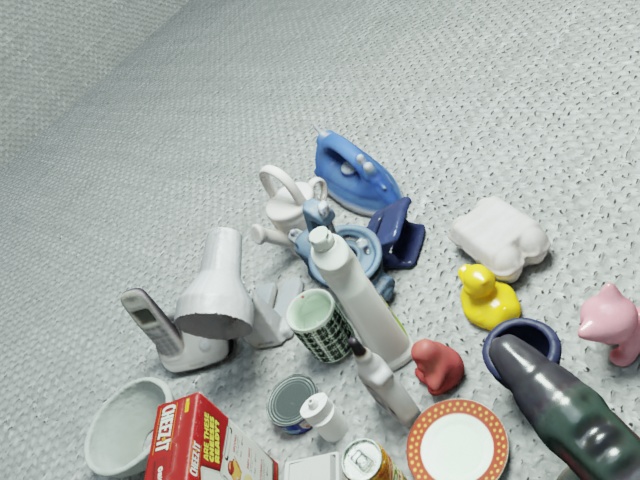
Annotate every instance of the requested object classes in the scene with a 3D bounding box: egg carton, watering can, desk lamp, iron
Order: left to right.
[{"bbox_3d":[-0.133,0.094,0.946,0.117,0.214,0.203,-12,43,24],"label":"desk lamp"},{"bbox_3d":[-0.054,-0.056,1.066,0.100,0.195,0.173,-1,49,33],"label":"watering can"},{"bbox_3d":[0.070,-0.141,1.113,0.119,0.142,0.257,-39,39,-8],"label":"iron"},{"bbox_3d":[0.276,-0.003,0.888,0.107,0.070,0.150,-37,39,-5],"label":"egg carton"}]

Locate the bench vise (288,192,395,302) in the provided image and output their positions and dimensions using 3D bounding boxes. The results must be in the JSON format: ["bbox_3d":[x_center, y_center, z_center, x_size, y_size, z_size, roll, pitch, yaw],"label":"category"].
[{"bbox_3d":[0.004,0.012,0.935,0.206,0.220,0.121,3,51,36],"label":"bench vise"}]

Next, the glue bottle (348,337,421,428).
[{"bbox_3d":[0.076,0.179,0.750,0.037,0.174,0.077,-43,40,-13],"label":"glue bottle"}]

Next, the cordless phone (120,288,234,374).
[{"bbox_3d":[-0.246,0.143,0.993,0.147,0.186,0.094,-19,41,16],"label":"cordless phone"}]

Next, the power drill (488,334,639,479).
[{"bbox_3d":[0.263,0.216,0.557,0.075,0.209,0.228,-37,39,-5],"label":"power drill"}]

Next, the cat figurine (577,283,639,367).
[{"bbox_3d":[0.370,0.093,0.686,0.127,0.118,0.067,-20,41,15],"label":"cat figurine"}]

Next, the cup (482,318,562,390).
[{"bbox_3d":[0.259,0.167,0.702,0.091,0.095,0.117,-23,40,12],"label":"cup"}]

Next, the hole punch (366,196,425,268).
[{"bbox_3d":[0.116,-0.011,0.987,0.100,0.091,0.109,-3,47,31],"label":"hole punch"}]

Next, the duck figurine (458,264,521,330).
[{"bbox_3d":[0.236,0.074,0.821,0.077,0.086,0.104,-36,39,-4],"label":"duck figurine"}]

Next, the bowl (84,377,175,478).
[{"bbox_3d":[-0.292,0.315,0.933,0.167,0.075,0.167,-18,41,17],"label":"bowl"}]

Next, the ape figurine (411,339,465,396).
[{"bbox_3d":[0.152,0.165,0.778,0.076,0.092,0.078,-13,43,23],"label":"ape figurine"}]
